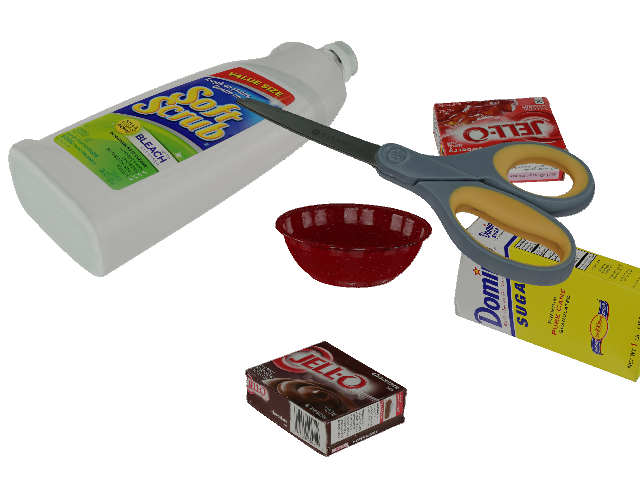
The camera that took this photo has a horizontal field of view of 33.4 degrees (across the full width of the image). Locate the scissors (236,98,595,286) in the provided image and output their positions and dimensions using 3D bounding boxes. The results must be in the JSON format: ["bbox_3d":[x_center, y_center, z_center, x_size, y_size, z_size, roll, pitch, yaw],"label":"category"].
[{"bbox_3d":[0.058,-0.047,0.567,0.202,0.016,0.096,37,58,25],"label":"scissors"}]

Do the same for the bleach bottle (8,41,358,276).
[{"bbox_3d":[-0.078,-0.077,0.730,0.250,0.068,0.103,-35,60,-29],"label":"bleach bottle"}]

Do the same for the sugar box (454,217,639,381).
[{"bbox_3d":[0.207,0.050,0.943,0.176,0.093,0.048,18,34,24],"label":"sugar box"}]

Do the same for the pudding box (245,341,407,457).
[{"bbox_3d":[0.004,0.132,0.909,0.089,0.039,0.114,-18,30,-35],"label":"pudding box"}]

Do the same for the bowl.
[{"bbox_3d":[0.034,0.008,1.103,0.162,0.055,0.162,1,17,-1],"label":"bowl"}]

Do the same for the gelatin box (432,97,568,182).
[{"bbox_3d":[0.131,-0.074,0.788,0.089,0.030,0.073,-3,39,0],"label":"gelatin box"}]
